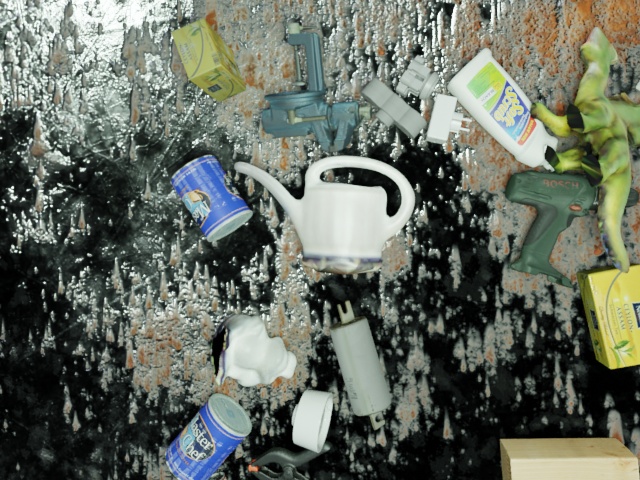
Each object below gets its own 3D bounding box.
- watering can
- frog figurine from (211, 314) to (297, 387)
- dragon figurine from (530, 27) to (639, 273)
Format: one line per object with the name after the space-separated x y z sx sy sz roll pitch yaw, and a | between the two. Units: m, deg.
0.003 -0.049 0.980 0.348 0.104 0.224 3 90 8 | watering can
-0.127 0.216 1.009 0.159 0.122 0.138 7 81 -27 | frog figurine
0.519 -0.169 0.889 0.244 0.121 0.412 -17 85 -16 | dragon figurine
